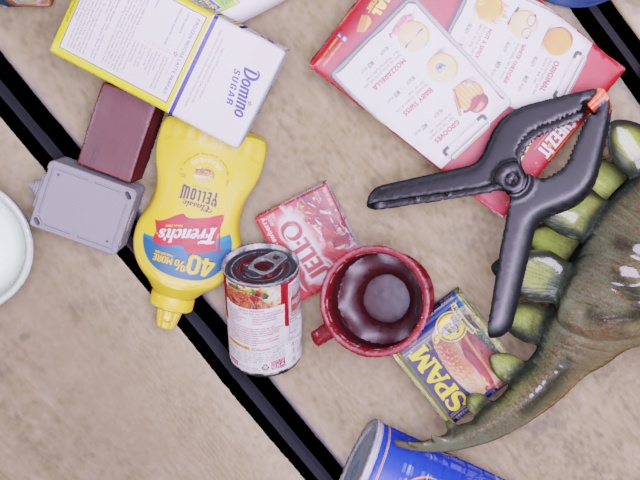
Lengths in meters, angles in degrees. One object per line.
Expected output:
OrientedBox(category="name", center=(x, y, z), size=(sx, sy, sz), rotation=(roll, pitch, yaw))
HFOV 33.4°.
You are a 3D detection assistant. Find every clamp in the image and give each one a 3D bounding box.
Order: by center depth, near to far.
OrientedBox(category="clamp", center=(0.149, -0.048, 0.872), size=(0.165, 0.036, 0.210), rotation=(41, 96, 20))

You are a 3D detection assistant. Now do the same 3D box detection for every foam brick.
OrientedBox(category="foam brick", center=(-0.175, -0.097, 0.950), size=(0.053, 0.051, 0.078), rotation=(21, 99, 0))

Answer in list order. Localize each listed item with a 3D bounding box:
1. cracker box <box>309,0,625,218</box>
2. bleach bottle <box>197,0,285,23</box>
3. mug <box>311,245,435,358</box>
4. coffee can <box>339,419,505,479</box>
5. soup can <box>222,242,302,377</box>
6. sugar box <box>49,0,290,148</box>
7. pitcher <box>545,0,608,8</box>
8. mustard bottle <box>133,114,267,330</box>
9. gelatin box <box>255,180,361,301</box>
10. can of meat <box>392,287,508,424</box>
OrientedBox(category="cracker box", center=(0.123, -0.150, 0.922), size=(0.213, 0.072, 0.164), rotation=(37, 100, -6))
OrientedBox(category="bleach bottle", center=(-0.077, -0.240, 0.918), size=(0.251, 0.068, 0.102), rotation=(-26, 97, 8))
OrientedBox(category="mug", center=(0.044, 0.057, 0.918), size=(0.117, 0.081, 0.093), rotation=(-36, 82, 12))
OrientedBox(category="coffee can", center=(0.093, 0.239, 0.976), size=(0.140, 0.103, 0.103), rotation=(25, 100, -3))
OrientedBox(category="soup can", center=(-0.050, 0.063, 0.952), size=(0.068, 0.068, 0.102), rotation=(0, 122, 2))
OrientedBox(category="sugar box", center=(-0.123, -0.158, 0.887), size=(0.176, 0.048, 0.093), rotation=(28, 104, -4))
OrientedBox(category="pitcher", center=(0.246, -0.243, 0.815), size=(0.149, 0.243, 0.145), rotation=(-9, 102, -5))
OrientedBox(category="mustard bottle", center=(-0.116, -0.011, 0.961), size=(0.096, 0.058, 0.192), rotation=(15, 101, -6))
OrientedBox(category="gelatin box", center=(-0.006, 0.001, 0.973), size=(0.073, 0.030, 0.089), rotation=(-26, 98, 6))
OrientedBox(category="can of meat", center=(0.122, 0.106, 0.975), size=(0.084, 0.057, 0.102), rotation=(-37, 97, 5))
